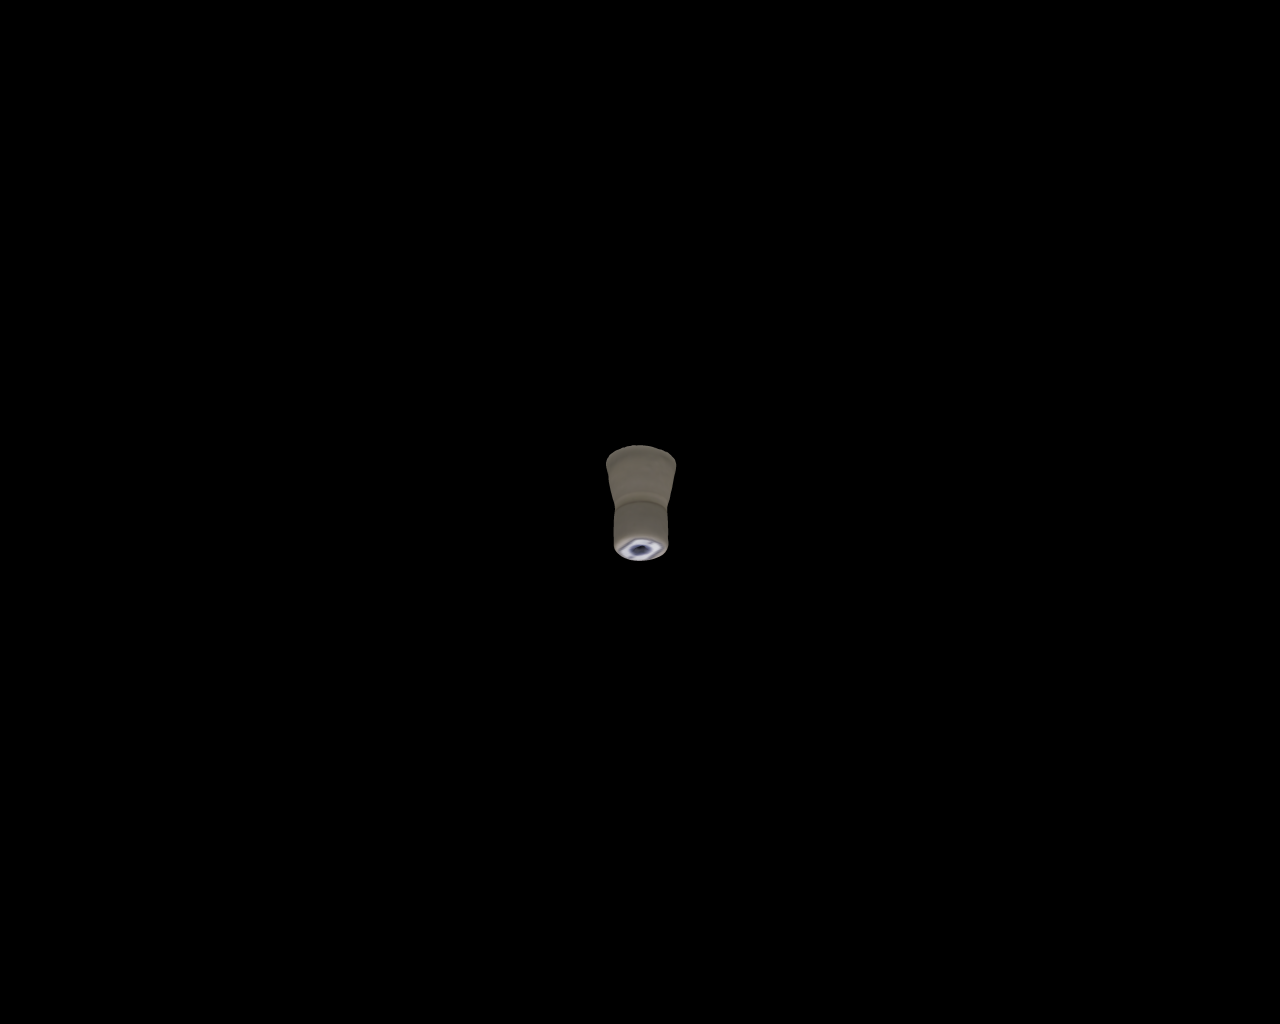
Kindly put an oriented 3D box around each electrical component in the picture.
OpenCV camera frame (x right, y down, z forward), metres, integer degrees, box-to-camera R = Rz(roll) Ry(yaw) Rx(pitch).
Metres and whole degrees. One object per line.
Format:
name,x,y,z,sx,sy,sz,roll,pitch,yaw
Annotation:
electrical component,0.001,-0.003,0.650,0.044,0.065,0.044,0,-31,0
